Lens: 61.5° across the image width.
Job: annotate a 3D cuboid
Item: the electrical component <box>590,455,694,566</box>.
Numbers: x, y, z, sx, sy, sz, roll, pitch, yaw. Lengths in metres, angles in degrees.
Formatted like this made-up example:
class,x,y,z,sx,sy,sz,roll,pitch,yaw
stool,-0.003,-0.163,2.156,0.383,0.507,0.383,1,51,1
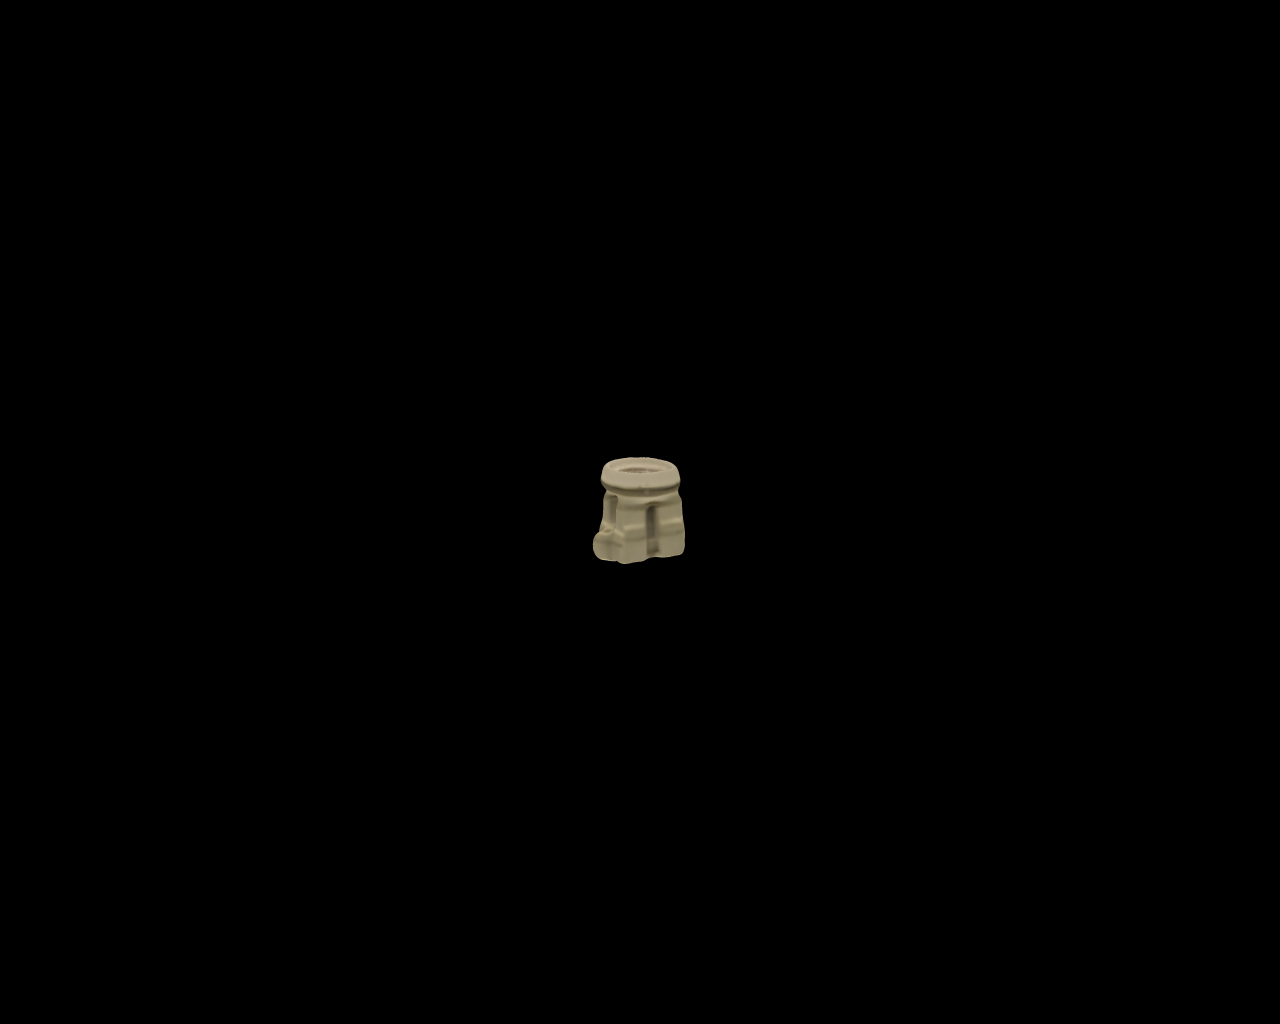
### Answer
class,x,y,z,sx,sy,sz,roll,pitch,yaw
electrical component,0.001,-0.003,0.650,0.066,0.055,0.048,-8,20,-24
